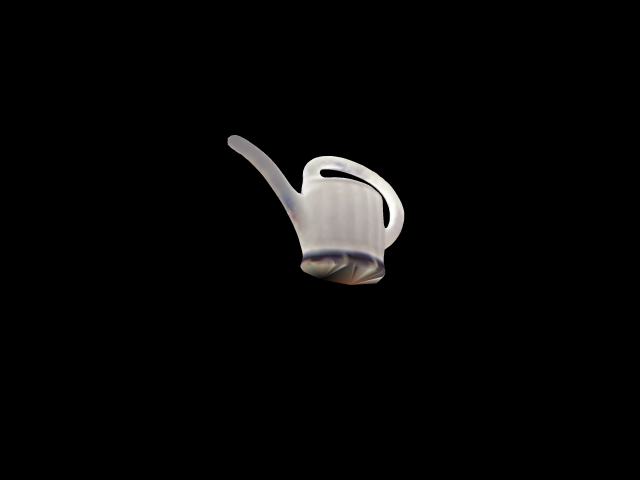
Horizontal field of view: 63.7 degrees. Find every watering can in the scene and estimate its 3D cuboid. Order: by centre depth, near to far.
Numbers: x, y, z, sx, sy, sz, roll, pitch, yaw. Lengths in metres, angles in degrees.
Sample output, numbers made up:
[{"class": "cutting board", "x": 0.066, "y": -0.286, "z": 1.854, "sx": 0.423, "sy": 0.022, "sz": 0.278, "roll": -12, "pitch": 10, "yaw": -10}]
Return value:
[{"class": "watering can", "x": 0.003, "y": -0.043, "z": 0.850, "sx": 0.346, "sy": 0.228, "sz": 0.102, "roll": 12, "pitch": -24, "yaw": -29}]
